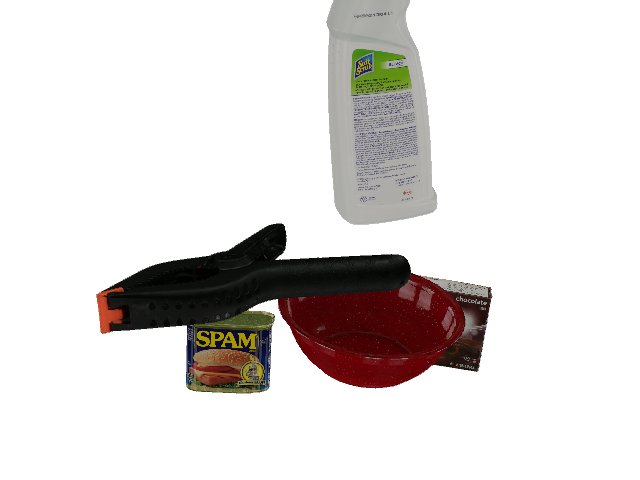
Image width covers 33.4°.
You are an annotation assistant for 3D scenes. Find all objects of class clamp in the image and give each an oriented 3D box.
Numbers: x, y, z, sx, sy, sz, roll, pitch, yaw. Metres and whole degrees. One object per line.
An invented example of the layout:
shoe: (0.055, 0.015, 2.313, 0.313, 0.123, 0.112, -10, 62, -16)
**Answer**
clamp: (-0.053, 0.028, 0.745, 0.209, 0.036, 0.165, -16, 18, -41)

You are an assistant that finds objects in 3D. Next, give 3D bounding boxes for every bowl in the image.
bowl: (0.042, 0.080, 0.926, 0.162, 0.055, 0.162, 4, 26, -2)

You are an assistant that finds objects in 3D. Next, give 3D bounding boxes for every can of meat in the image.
can of meat: (-0.105, 0.127, 1.226, 0.102, 0.084, 0.057, 3, 13, 1)

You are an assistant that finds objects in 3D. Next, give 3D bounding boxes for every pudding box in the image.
pudding box: (0.123, 0.087, 1.155, 0.113, 0.090, 0.039, 8, 23, 4)

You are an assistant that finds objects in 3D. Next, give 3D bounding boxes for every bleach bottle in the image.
bleach bottle: (0.058, -0.141, 0.988, 0.102, 0.251, 0.068, -10, 30, -13)
